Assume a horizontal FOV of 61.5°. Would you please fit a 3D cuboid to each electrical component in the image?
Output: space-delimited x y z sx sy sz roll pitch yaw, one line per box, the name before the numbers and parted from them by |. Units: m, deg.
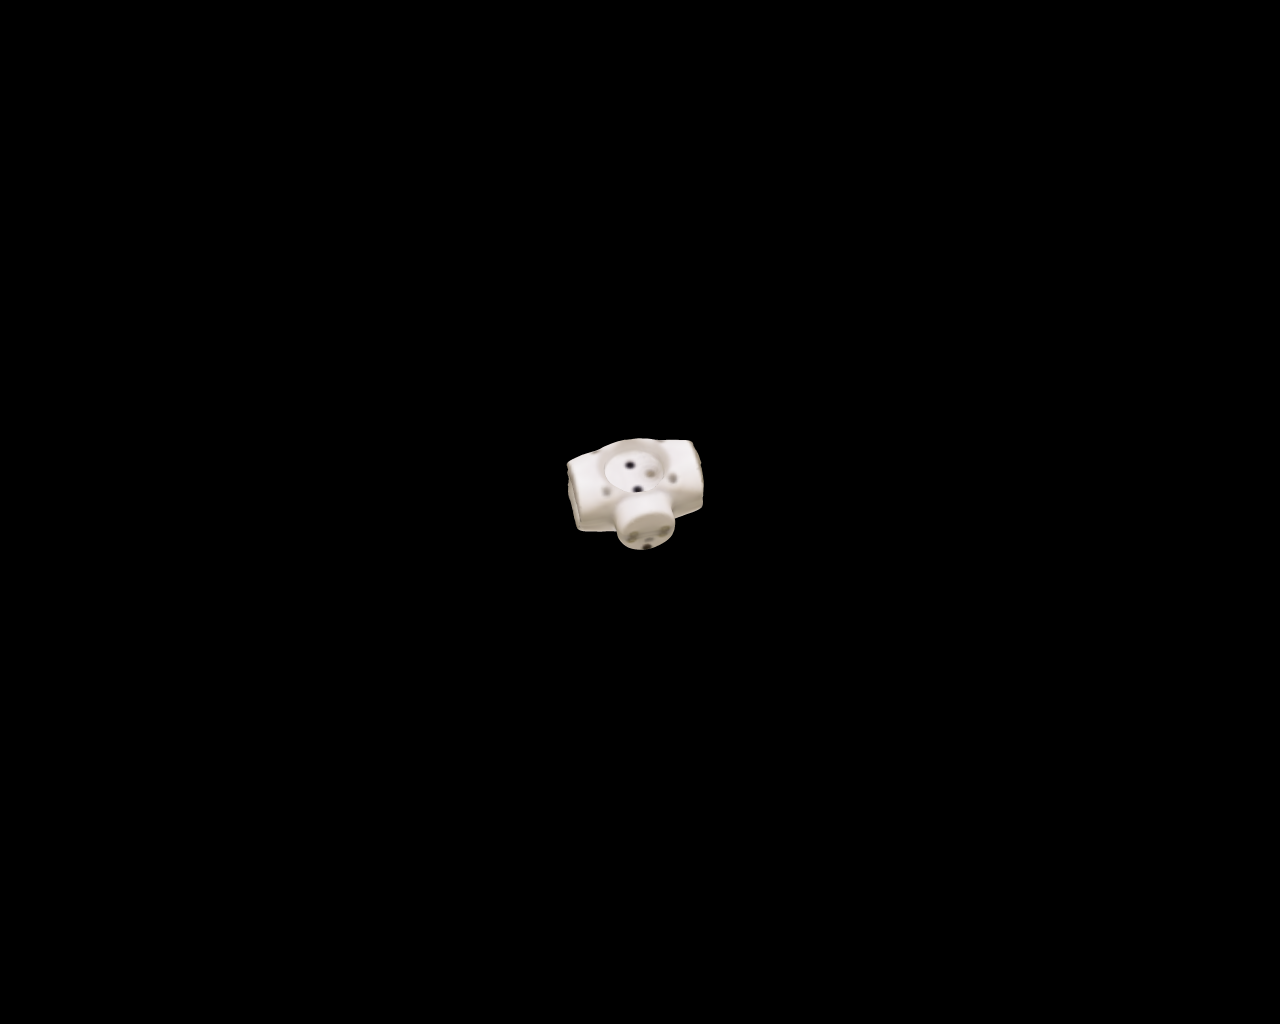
electrical component | 0.001 -0.003 0.650 0.077 0.079 0.044 -10 -36 -7
